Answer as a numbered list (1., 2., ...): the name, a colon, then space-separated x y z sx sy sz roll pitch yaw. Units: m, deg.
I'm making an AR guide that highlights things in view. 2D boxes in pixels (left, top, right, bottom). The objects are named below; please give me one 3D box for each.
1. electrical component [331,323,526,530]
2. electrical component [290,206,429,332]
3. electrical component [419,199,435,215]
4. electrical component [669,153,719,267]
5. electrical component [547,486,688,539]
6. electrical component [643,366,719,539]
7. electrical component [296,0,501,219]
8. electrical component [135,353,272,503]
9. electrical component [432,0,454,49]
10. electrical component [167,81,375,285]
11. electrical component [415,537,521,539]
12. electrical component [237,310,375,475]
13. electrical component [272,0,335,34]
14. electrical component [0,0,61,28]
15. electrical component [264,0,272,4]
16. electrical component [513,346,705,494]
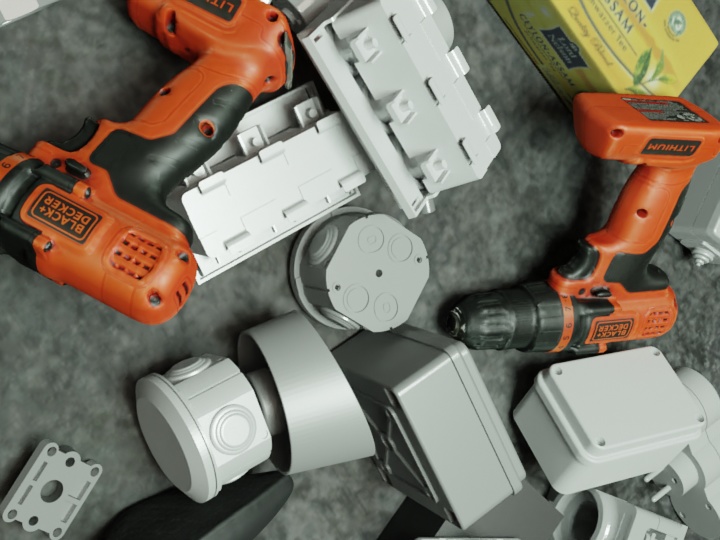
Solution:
1. electrical component: 0.039 0.094 0.686 0.056 0.109 0.108 -33 109 -19
2. electrical component: 0.000 0.000 0.687 0.080 0.051 0.080 -3 96 -28
3. electrical component: 0.038 -0.067 0.710 0.035 0.035 0.061 -21 107 -25
4. electrical component: 0.288 -0.045 0.834 0.062 0.061 0.096 31 81 -27
5. electrical component: 0.160 0.235 0.776 0.062 0.089 0.150 25 83 -28
6. electrical component: 0.250 0.152 0.838 0.074 0.052 0.138 -30 108 -23
7. electrical component: 0.027 -0.103 0.625 0.121 0.063 0.078 58 41 -21
8. electrical component: -0.093 0.091 0.630 0.051 0.080 0.080 -27 107 -29
9. electrical component: 0.025 -0.130 0.686 0.077 0.044 0.079 -28 92 -24
10. electrical component: -0.057 -0.053 0.643 0.121 0.063 0.078 -31 109 -23
11. electrical component: 0.076 0.222 0.692 0.100 0.048 0.099 8 91 -29
12. electrical component: -0.034 0.074 0.651 0.064 0.099 0.099 -16 103 -20
13. electrical component: -0.022 -0.175 0.664 0.065 0.044 0.044 -44 113 -13
14. electrical component: -0.196 -0.158 0.562 0.095 0.054 0.059 -31 109 -23
15. electrical component: -0.077 -0.169 0.635 0.046 0.040 0.040 28 82 -23
16. electrical component: 0.179 0.105 0.769 0.113 0.078 0.057 -7 143 -30
